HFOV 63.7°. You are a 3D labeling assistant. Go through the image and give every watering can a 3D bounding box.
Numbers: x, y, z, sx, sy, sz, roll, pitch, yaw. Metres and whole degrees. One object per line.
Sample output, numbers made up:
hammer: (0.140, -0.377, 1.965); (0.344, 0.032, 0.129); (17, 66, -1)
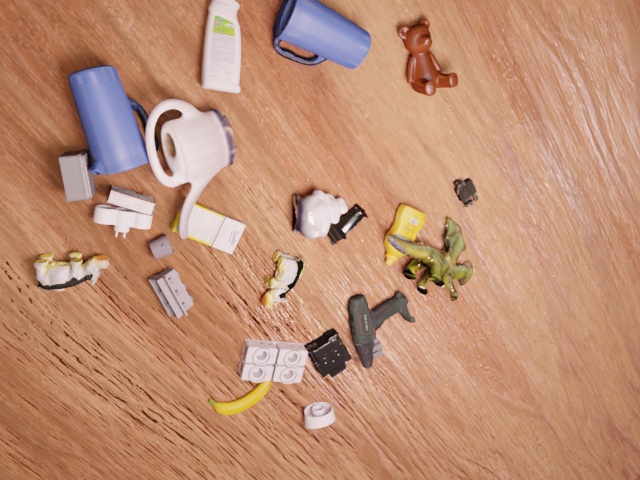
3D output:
watering can: (-0.313, -0.191, 1.297); (0.227, 0.105, 0.341); (-27, 121, -33)

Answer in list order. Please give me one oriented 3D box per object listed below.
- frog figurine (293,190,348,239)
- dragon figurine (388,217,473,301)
frog figurine: (0.004, -0.073, 1.460); (0.159, 0.122, 0.138); (-3, 85, -9)
dragon figurine: (0.374, 0.036, 1.636); (0.404, 0.122, 0.247); (48, 58, -30)
